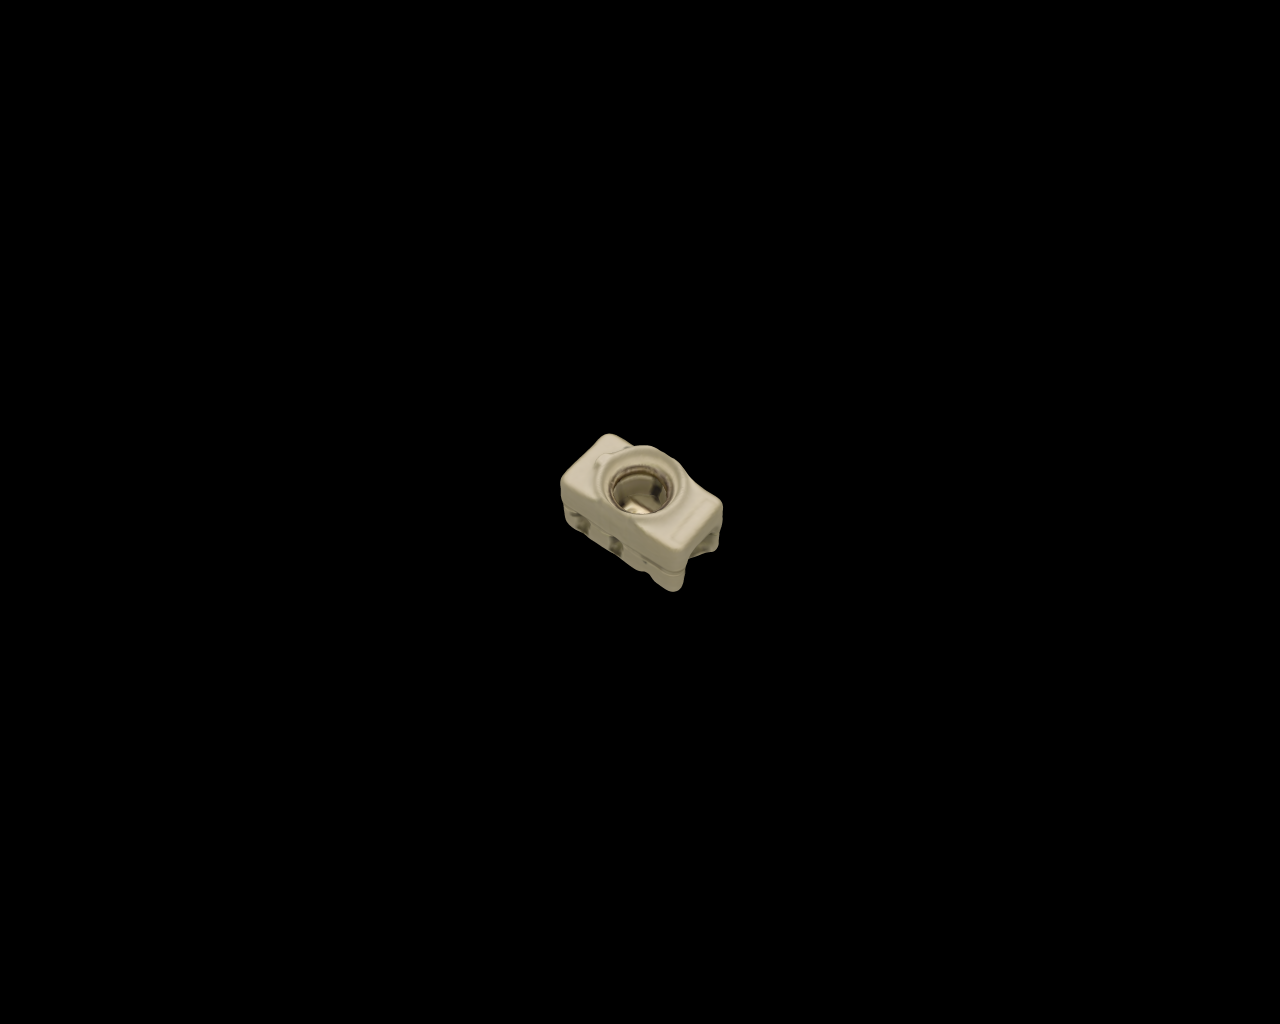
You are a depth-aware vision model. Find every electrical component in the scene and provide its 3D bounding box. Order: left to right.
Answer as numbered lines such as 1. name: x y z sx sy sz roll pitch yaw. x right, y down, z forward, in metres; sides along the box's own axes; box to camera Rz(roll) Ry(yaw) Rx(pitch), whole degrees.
1. electrical component: 0.001 -0.003 0.650 0.089 0.050 0.055 33 -29 21
